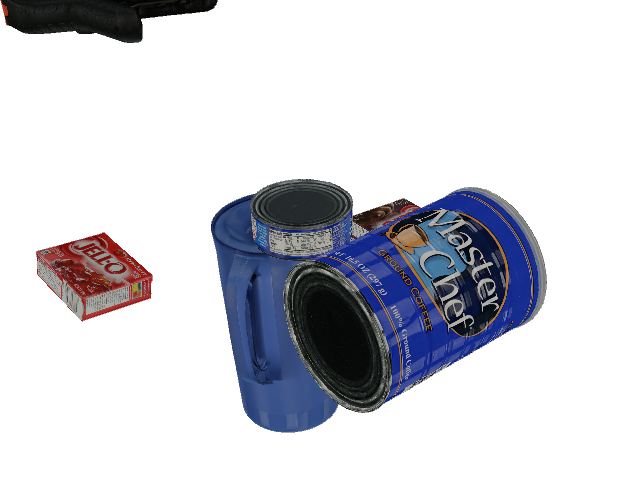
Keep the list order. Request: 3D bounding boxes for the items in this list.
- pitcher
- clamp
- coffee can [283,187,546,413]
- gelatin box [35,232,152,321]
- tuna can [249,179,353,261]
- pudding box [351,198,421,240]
[{"bbox_3d":[-0.042,0.084,1.115,0.149,0.243,0.145,-15,31,-20],"label":"pitcher"},{"bbox_3d":[-0.166,-0.180,0.819,0.172,0.039,0.120,13,24,31],"label":"clamp"},{"bbox_3d":[0.062,0.036,0.694,0.140,0.103,0.103,-24,13,-31],"label":"coffee can"},{"bbox_3d":[-0.209,0.031,0.981,0.073,0.030,0.089,-18,40,-36],"label":"gelatin box"},{"bbox_3d":[-0.015,-0.017,0.890,0.086,0.034,0.086,-1,30,1],"label":"tuna can"},{"bbox_3d":[0.109,-0.017,1.552,0.113,0.039,0.090,-21,35,-30],"label":"pudding box"}]
